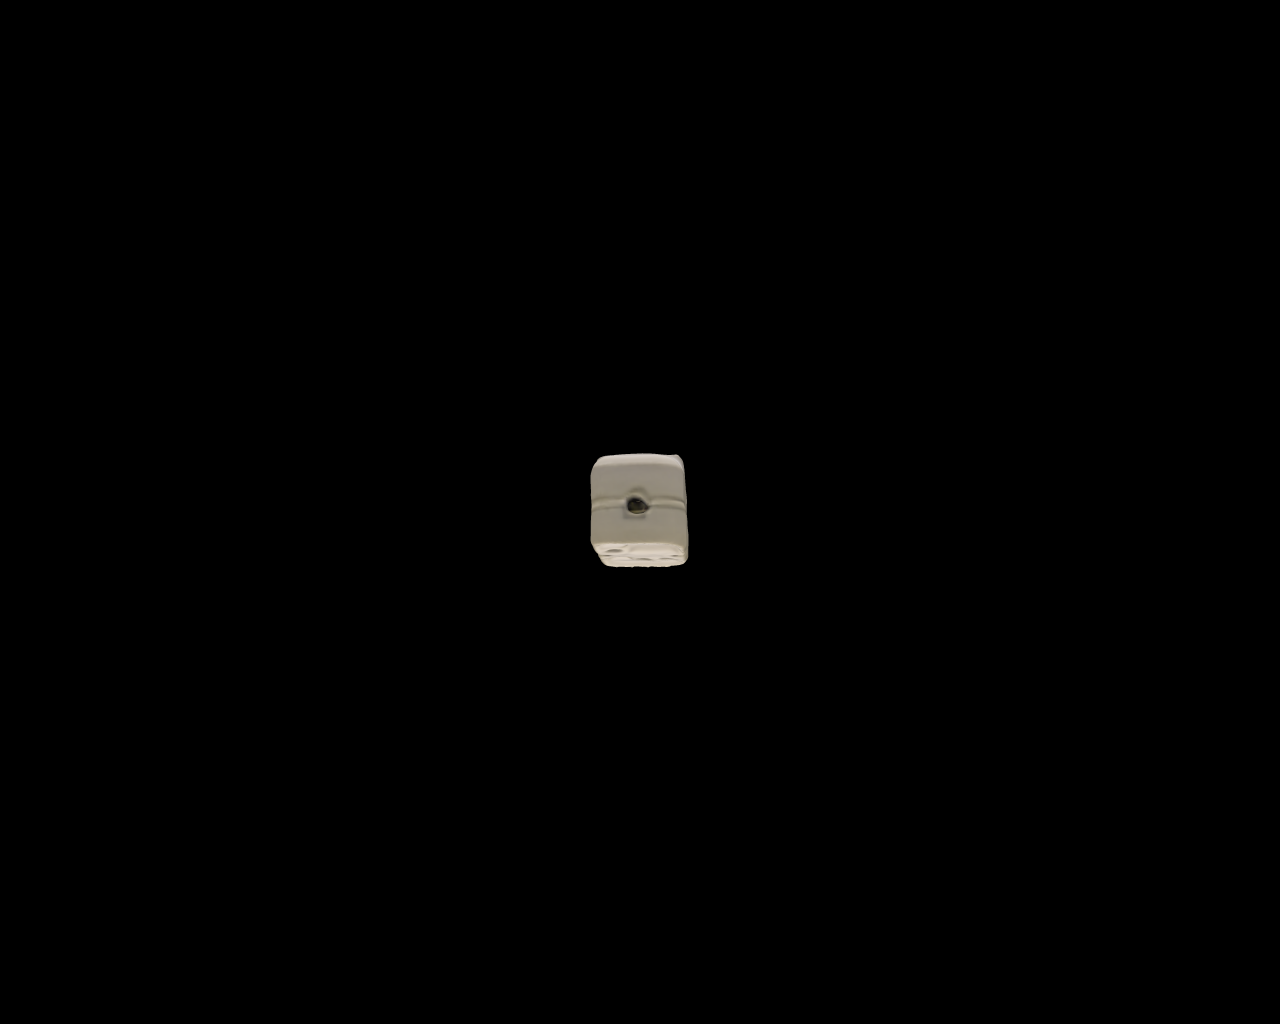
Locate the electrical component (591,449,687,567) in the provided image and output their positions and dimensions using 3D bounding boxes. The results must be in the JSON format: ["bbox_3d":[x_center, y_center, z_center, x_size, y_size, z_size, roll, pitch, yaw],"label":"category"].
[{"bbox_3d":[0.001,-0.003,0.650,0.054,0.059,0.095,-1,-11,4],"label":"electrical component"}]
